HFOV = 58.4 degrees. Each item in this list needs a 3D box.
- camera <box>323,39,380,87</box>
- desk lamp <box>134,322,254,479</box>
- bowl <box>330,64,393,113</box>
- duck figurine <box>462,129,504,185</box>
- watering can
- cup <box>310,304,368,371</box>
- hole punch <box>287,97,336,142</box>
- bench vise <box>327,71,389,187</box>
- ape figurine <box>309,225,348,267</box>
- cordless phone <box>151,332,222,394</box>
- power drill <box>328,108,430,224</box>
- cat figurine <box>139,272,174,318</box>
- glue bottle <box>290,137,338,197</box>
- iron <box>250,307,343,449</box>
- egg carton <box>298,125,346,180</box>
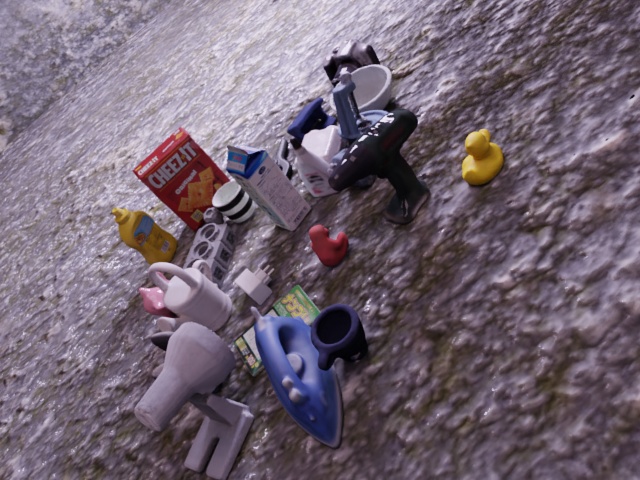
[{"bbox_3d":[0.066,-0.454,1.515,0.142,0.101,0.137,0,54,35],"label":"camera"},{"bbox_3d":[-0.209,0.275,0.986,0.117,0.214,0.203,1,55,36],"label":"desk lamp"},{"bbox_3d":[0.112,-0.348,1.410,0.167,0.075,0.167,-19,45,21],"label":"bowl"},{"bbox_3d":[0.305,-0.166,1.105,0.077,0.086,0.105,13,63,42],"label":"duck figurine"},{"bbox_3d":[-0.278,0.115,1.190,0.100,0.195,0.172,-23,44,17],"label":"watering can"},{"bbox_3d":[0.039,0.182,0.982,0.091,0.095,0.118,0,54,35],"label":"cup"},{"bbox_3d":[-0.033,-0.305,1.462,0.100,0.091,0.109,21,68,44],"label":"hole punch"},{"bbox_3d":[0.078,-0.233,1.223,0.121,0.220,0.207,-3,53,33],"label":"bench vise"},{"bbox_3d":[0.011,0.004,1.160,0.077,0.092,0.076,0,55,35],"label":"ape figurine"},{"bbox_3d":[-0.276,0.223,1.101,0.147,0.186,0.094,-17,46,23],"label":"cordless phone"},{"bbox_3d":[0.128,-0.130,1.106,0.075,0.209,0.230,17,66,43],"label":"power drill"},{"bbox_3d":[-0.356,0.128,1.292,0.067,0.118,0.127,-24,44,16],"label":"cat figurine"},{"bbox_3d":[-0.021,-0.164,1.268,0.078,0.174,0.037,-13,48,26],"label":"glue bottle"},{"bbox_3d":[-0.047,0.223,0.972,0.118,0.142,0.257,-37,42,3],"label":"iron"},{"bbox_3d":[0.004,-0.205,1.365,0.107,0.070,0.150,-9,50,29],"label":"egg carton"}]
